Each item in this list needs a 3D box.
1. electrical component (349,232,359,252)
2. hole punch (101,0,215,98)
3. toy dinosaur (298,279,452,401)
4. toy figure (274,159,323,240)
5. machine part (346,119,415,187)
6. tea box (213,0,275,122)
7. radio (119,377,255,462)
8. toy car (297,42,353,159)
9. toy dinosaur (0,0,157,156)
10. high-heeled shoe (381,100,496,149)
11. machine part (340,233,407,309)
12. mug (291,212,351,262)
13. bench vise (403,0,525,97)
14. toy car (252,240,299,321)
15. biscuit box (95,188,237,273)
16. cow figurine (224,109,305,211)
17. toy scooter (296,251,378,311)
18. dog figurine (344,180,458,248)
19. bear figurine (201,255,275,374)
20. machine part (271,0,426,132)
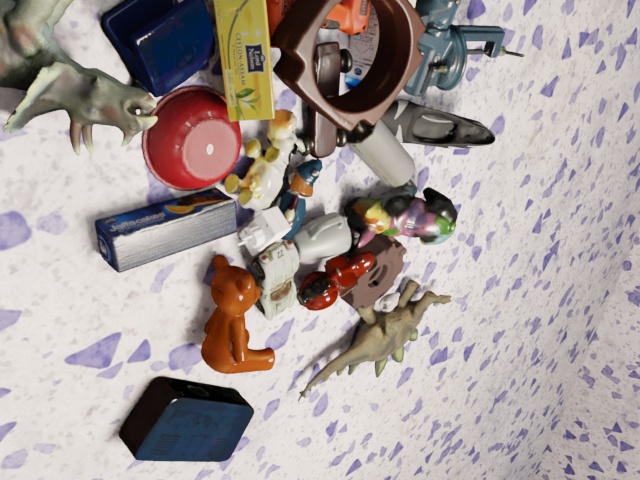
[{"bbox_3d":[0.090,-0.001,1.141,0.063,0.021,0.093,-32,135,-26],"label":"electrical component"},{"bbox_3d":[-0.192,-0.249,0.682,0.142,0.092,0.115,-46,141,-18],"label":"hole punch"},{"bbox_3d":[0.142,0.231,1.274,0.471,0.105,0.198,-19,129,-29],"label":"toy dinosaur"},{"bbox_3d":[-0.042,-0.075,0.944,0.058,0.064,0.154,16,103,-33],"label":"toy figure"},{"bbox_3d":[0.114,-0.172,1.025,0.243,0.079,0.079,35,88,-47],"label":"machine part"},{"bbox_3d":[-0.102,-0.260,0.740,0.068,0.098,0.169,-5,124,-3],"label":"tea box"},{"bbox_3d":[-0.237,0.336,0.997,0.229,0.073,0.131,29,91,-50],"label":"radio"},{"bbox_3d":[0.004,-0.231,0.901,0.089,0.053,0.201,-17,130,-23],"label":"toy car"},{"bbox_3d":[-0.359,-0.223,0.525,0.404,0.131,0.192,23,96,-42],"label":"toy dinosaur"},{"bbox_3d":[0.231,-0.216,1.057,0.248,0.145,0.086,-8,118,-42],"label":"high-heeled shoe"},{"bbox_3d":[0.112,0.069,1.162,0.179,0.056,0.179,-32,143,-27],"label":"machine part"},{"bbox_3d":[-0.002,-0.003,1.000,0.107,0.081,0.109,-22,167,-26],"label":"mug"},{"bbox_3d":[0.251,-0.371,0.989,0.241,0.129,0.223,-7,128,-21],"label":"bench vise"},{"bbox_3d":[-0.079,0.075,0.976,0.073,0.056,0.201,-32,151,-27],"label":"toy car"},{"bbox_3d":[-0.225,-0.019,0.805,0.203,0.059,0.062,-21,128,-35],"label":"biscuit box"},{"bbox_3d":[-0.076,-0.125,0.875,0.167,0.068,0.098,-57,153,5],"label":"cow figurine"},{"bbox_3d":[0.020,0.080,1.030,0.184,0.075,0.135,-36,169,19],"label":"toy scooter"},{"bbox_3d":[0.158,-0.040,1.078,0.219,0.192,0.108,-26,137,-51],"label":"dog figurine"},{"bbox_3d":[-0.140,0.129,0.936,0.132,0.120,0.195,1,107,-48],"label":"bear figurine"},{"bbox_3d":[0.043,-0.283,0.794,0.201,0.087,0.201,31,98,-44],"label":"machine part"}]
